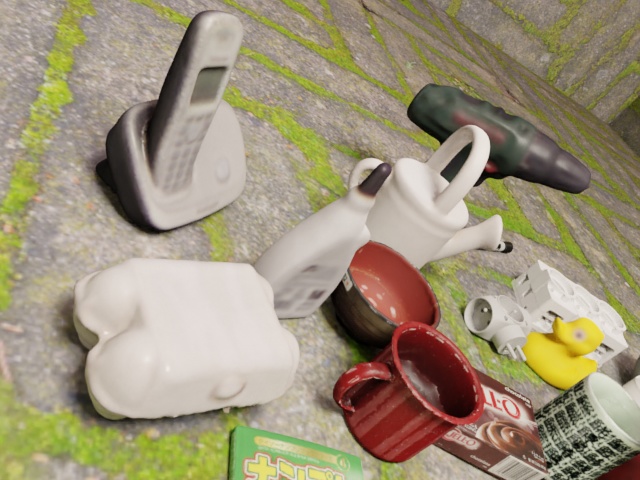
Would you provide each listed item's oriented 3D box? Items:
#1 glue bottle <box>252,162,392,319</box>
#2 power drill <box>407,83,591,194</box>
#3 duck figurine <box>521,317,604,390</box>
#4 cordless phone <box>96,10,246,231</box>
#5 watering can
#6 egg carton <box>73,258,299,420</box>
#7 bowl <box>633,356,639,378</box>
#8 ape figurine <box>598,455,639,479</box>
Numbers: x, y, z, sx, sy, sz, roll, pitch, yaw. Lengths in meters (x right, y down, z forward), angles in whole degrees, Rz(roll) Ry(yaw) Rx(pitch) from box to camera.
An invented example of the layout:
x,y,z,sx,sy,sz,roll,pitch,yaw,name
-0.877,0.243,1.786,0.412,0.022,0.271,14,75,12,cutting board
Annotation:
x,y,z,sx,sy,sz,roll,pitch,yaw,name
0.004,0.002,0.469,0.078,0.173,0.037,8,43,-41,glue bottle
0.183,-0.077,0.723,0.230,0.208,0.076,38,31,-3,power drill
0.314,0.135,0.715,0.105,0.086,0.077,31,33,-15,duck figurine
-0.094,-0.105,0.485,0.094,0.185,0.148,43,32,5,cordless phone
0.117,-0.039,0.619,0.173,0.193,0.100,17,38,-33,watering can
-0.087,0.067,0.389,0.151,0.069,0.107,5,46,-44,egg carton
0.503,0.228,0.811,0.168,0.074,0.167,28,34,-20,bowl
0.346,0.236,0.617,0.078,0.092,0.076,42,31,2,ape figurine
